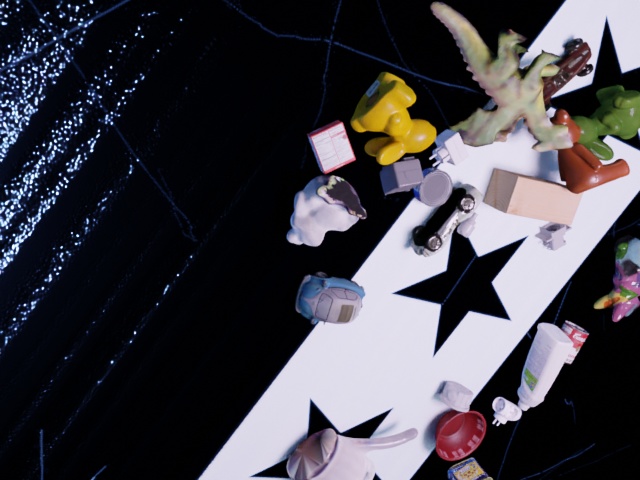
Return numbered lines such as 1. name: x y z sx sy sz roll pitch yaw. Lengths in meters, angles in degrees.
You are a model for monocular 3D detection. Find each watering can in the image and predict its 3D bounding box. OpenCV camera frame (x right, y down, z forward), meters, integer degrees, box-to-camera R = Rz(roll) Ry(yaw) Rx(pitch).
1. watering can: 0.066 0.544 1.281 0.348 0.105 0.221 -42 117 0

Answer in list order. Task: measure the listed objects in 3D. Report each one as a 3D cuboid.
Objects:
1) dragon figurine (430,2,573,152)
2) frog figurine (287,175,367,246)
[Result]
1. dragon figurine: 0.369 -0.311 1.099 0.410 0.124 0.239 24 109 -5
2. frog figurine: 0.003 -0.054 1.067 0.137 0.125 0.156 14 140 -34
